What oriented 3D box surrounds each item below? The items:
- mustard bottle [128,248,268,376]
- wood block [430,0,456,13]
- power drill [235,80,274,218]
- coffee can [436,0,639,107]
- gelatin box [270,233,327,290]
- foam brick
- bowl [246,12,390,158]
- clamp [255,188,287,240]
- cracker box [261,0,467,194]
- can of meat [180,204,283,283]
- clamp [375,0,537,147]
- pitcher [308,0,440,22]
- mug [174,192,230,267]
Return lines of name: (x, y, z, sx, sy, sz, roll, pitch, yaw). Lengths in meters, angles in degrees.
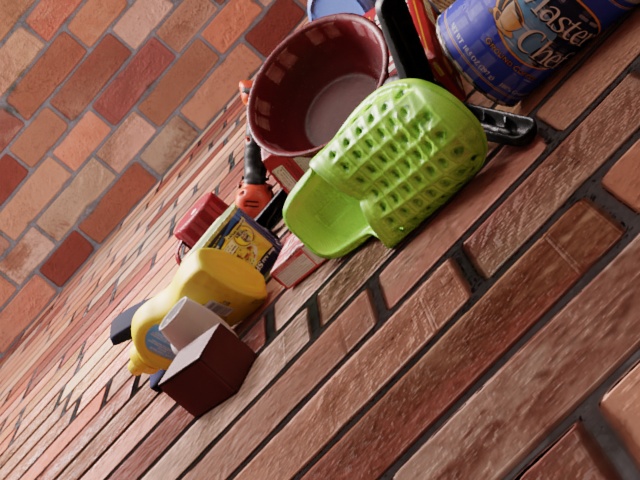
mustard bottle: (-0.151, 0.091, 1.175, 0.192, 0.096, 0.058, -43, 42, 27)
wood block: (0.161, -0.291, 1.088, 0.091, 0.090, 0.205, -44, -9, 26)
power drill: (-0.084, -0.124, 1.464, 0.184, 0.057, 0.188, -110, 22, -82)
coffee can: (0.180, -0.193, 0.880, 0.141, 0.102, 0.102, -40, 16, 33)
gelatin box: (-0.007, 0.001, 1.102, 0.089, 0.030, 0.073, -40, 15, 33)
foam brick: (-0.109, 0.127, 1.035, 0.078, 0.051, 0.053, -36, 17, 42)
bowl: (0.009, -0.138, 1.035, 0.162, 0.055, 0.162, -18, 55, 27)
clamp: (-0.084, 0.000, 1.340, 0.172, 0.039, 0.120, -46, 7, 35)
cracker box: (0.036, -0.161, 1.134, 0.214, 0.072, 0.164, -30, 36, 19)
can of meat: (-0.098, 0.021, 1.222, 0.102, 0.084, 0.057, -51, 13, -8)
clamp: (0.090, -0.124, 0.915, 0.036, 0.164, 0.210, -43, 2, -14)
pitcher: (0.106, -0.305, 1.275, 0.242, 0.145, 0.149, -40, 2, -36)
mug: (-0.156, -0.003, 1.483, 0.117, 0.081, 0.093, -52, 13, -15)
